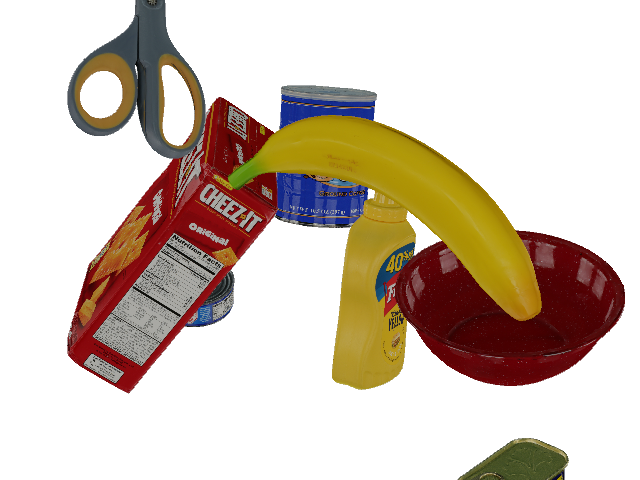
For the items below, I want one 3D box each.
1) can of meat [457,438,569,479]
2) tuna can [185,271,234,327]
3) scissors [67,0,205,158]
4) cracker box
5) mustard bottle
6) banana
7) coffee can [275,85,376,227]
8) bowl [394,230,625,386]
[{"bbox_3d":[0.162,0.228,0.893,0.101,0.084,0.058,-24,28,-38],"label":"can of meat"},{"bbox_3d":[-0.136,0.055,1.154,0.086,0.034,0.086,2,35,-2],"label":"tuna can"},{"bbox_3d":[-0.128,-0.146,0.694,0.096,0.202,0.016,-9,-15,-25],"label":"scissors"},{"bbox_3d":[-0.126,-0.001,0.912,0.072,0.214,0.164,33,21,-19],"label":"cracker box"},{"bbox_3d":[0.054,0.038,1.007,0.058,0.192,0.096,14,18,29],"label":"mustard bottle"},{"bbox_3d":[0.045,-0.025,0.610,0.198,0.070,0.037,25,13,18],"label":"banana"},{"bbox_3d":[0.004,-0.092,1.152,0.103,0.140,0.103,4,12,-1],"label":"coffee can"},{"bbox_3d":[0.135,0.056,0.772,0.162,0.055,0.162,-3,32,2],"label":"bowl"}]
